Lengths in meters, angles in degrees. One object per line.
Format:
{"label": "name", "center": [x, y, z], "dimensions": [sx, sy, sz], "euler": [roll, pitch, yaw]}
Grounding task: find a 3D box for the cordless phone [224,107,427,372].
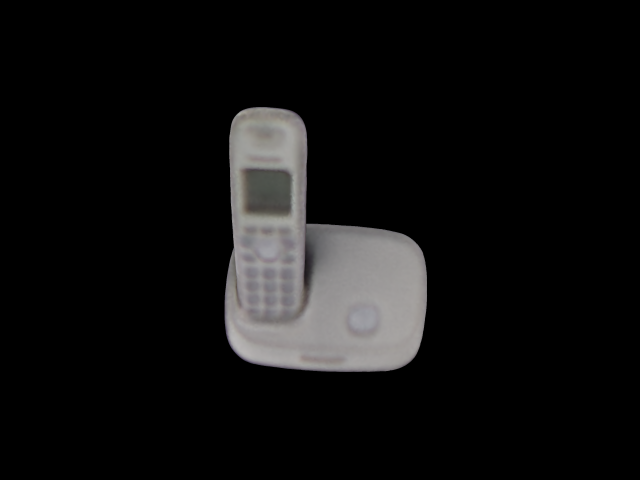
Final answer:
{"label": "cordless phone", "center": [0.004, 0.001, 0.400], "dimensions": [0.147, 0.185, 0.094], "euler": [1, 34, 2]}
